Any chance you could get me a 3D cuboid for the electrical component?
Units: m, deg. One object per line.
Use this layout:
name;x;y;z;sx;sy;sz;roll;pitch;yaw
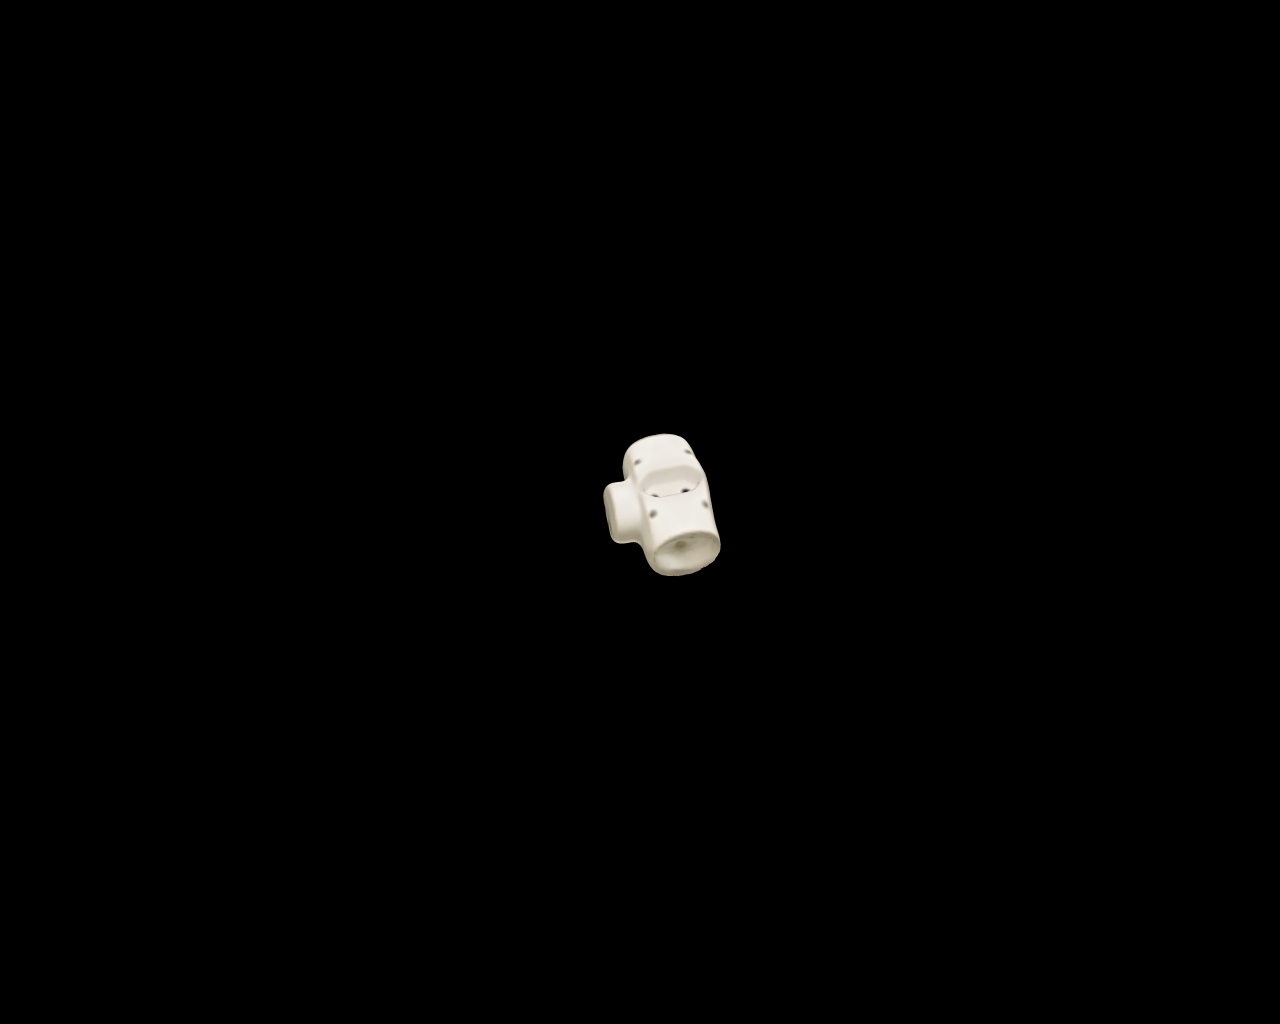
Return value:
electrical component;0.001;-0.003;0.650;0.079;0.077;0.043;-9;-36;-7
